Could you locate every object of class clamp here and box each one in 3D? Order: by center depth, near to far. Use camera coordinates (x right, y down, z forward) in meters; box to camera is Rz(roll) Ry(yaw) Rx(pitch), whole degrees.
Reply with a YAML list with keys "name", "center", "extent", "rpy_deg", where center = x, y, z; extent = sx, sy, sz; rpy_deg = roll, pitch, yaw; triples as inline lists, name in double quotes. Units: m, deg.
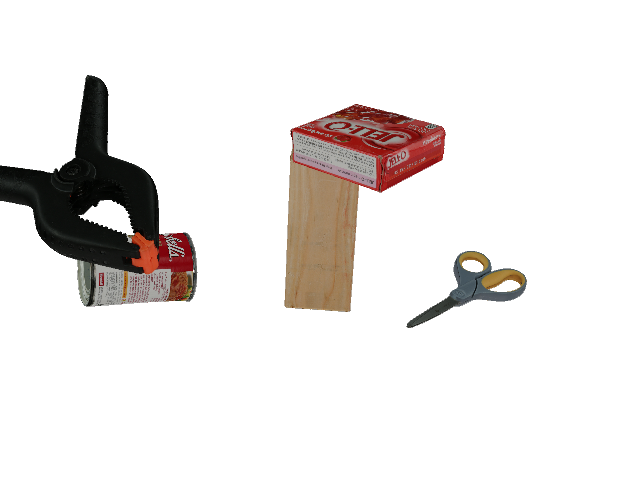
- name: "clamp"
  center: [-0.184, -0.049, 0.828]
  extent: [0.210, 0.036, 0.164]
  rpy_deg: [33, 59, 28]

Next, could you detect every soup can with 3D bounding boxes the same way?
- name: "soup can"
  center: [-0.177, 0.028, 1.026]
  extent: [0.102, 0.068, 0.069]
  rpy_deg: [-2, 1, -24]

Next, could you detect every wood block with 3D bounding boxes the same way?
- name: "wood block"
  center: [0.002, -0.021, 1.393]
  extent: [0.090, 0.206, 0.091]
  rpy_deg: [4, 25, 0]

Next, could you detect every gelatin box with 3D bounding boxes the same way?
- name: "gelatin box"
  center: [0.035, -0.070, 0.781]
  extent: [0.089, 0.030, 0.073]
  rpy_deg: [21, 35, 39]

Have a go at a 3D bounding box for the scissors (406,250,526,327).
- name: "scissors"
  center: [0.152, 0.053, 1.232]
  extent: [0.201, 0.016, 0.096]
  rpy_deg: [-10, 39, -33]
